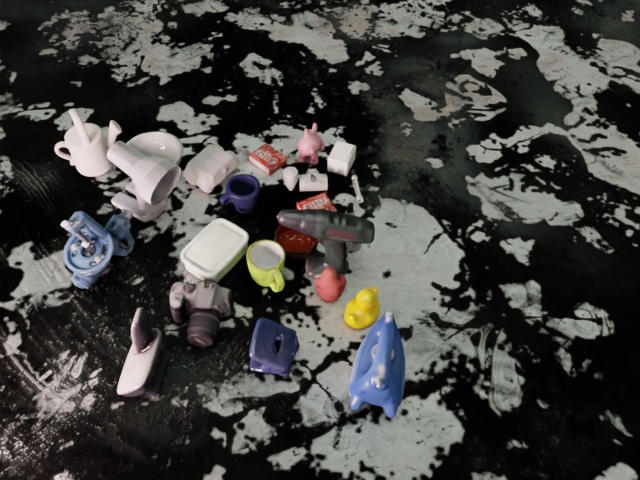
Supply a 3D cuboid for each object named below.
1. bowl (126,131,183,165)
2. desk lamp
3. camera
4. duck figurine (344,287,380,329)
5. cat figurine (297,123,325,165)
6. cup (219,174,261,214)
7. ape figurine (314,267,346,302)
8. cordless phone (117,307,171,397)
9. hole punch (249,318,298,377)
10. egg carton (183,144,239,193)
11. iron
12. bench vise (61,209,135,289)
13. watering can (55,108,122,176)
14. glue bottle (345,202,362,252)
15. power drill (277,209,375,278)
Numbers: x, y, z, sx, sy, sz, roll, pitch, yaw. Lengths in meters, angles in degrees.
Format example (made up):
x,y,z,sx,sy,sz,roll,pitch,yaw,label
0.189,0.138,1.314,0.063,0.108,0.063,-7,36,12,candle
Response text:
x,y,z,sx,sy,sz,roll,pitch,yaw,label
-0.465,-0.226,1.616,0.167,0.075,0.167,2,52,-2,bowl
-0.455,-0.147,1.468,0.203,0.214,0.118,25,55,16,desk lamp
-0.278,0.166,1.308,0.143,0.101,0.137,4,52,0,camera
0.102,0.153,1.348,0.077,0.086,0.105,35,58,22,duck figurine
-0.027,-0.283,1.656,0.067,0.118,0.128,12,53,7,cat figurine
-0.212,-0.108,1.526,0.118,0.095,0.091,-33,60,-24,cup
0.025,0.099,1.381,0.077,0.092,0.076,8,52,4,ape figurine
-0.381,0.235,1.196,0.094,0.185,0.147,4,52,0,cordless phone
-0.101,0.236,1.270,0.101,0.091,0.108,8,52,4,hole punch
-0.304,-0.203,1.610,0.107,0.069,0.150,28,56,17,egg carton
0.137,0.242,1.246,0.118,0.141,0.258,10,53,5,iron
-0.538,-0.016,1.359,0.121,0.220,0.207,9,53,5,bench vise
-0.637,-0.280,1.573,0.100,0.194,0.173,36,59,22,watering can
0.072,-0.035,1.435,0.078,0.173,0.037,-5,53,-6,glue bottle
0.013,0.005,1.379,0.229,0.208,0.075,0,52,-2,power drill
